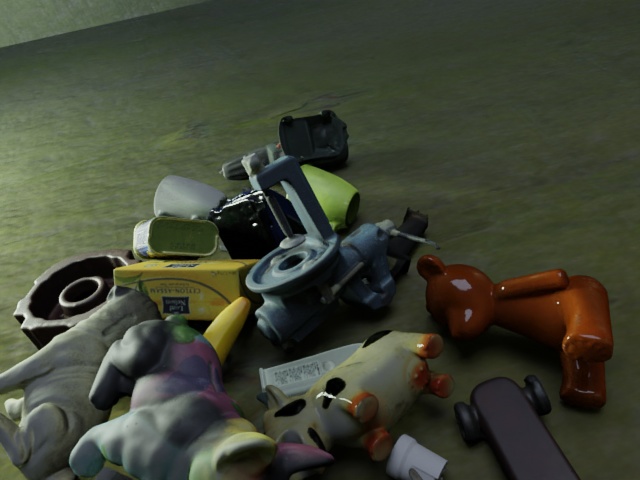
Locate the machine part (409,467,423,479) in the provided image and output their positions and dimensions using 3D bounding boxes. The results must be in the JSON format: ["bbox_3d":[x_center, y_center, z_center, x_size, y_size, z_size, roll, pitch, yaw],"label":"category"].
[{"bbox_3d":[0.128,0.267,0.384,0.079,0.079,0.243,-24,38,-17],"label":"machine part"}]

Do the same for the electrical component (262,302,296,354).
[{"bbox_3d":[-0.038,0.104,0.683,0.063,0.021,0.094,-19,37,-12],"label":"electrical component"}]

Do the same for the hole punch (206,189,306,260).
[{"bbox_3d":[-0.079,-0.019,0.760,0.142,0.115,0.092,-10,22,49],"label":"hole punch"}]

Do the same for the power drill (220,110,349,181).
[{"bbox_3d":[-0.050,-0.147,0.912,0.232,0.086,0.207,-12,-6,-14],"label":"power drill"}]

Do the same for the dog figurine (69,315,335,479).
[{"bbox_3d":[-0.095,0.152,0.461,0.219,0.108,0.191,-11,56,34],"label":"dog figurine"}]

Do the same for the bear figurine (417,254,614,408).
[{"bbox_3d":[0.197,0.084,0.572,0.196,0.120,0.132,3,43,20],"label":"bear figurine"}]

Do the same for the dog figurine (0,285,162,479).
[{"bbox_3d":[-0.235,0.150,0.572,0.190,0.121,0.172,-33,66,-23],"label":"dog figurine"}]

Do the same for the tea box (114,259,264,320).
[{"bbox_3d":[-0.167,0.063,0.701,0.170,0.068,0.098,0,4,11],"label":"tea box"}]

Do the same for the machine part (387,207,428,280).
[{"bbox_3d":[0.107,0.008,0.761,0.084,0.039,0.139,9,43,37],"label":"machine part"}]

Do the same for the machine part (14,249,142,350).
[{"bbox_3d":[-0.328,0.083,0.756,0.179,0.055,0.179,-8,36,6],"label":"machine part"}]

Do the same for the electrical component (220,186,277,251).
[{"bbox_3d":[-0.122,-0.034,0.864,0.075,0.047,0.119,13,41,29],"label":"electrical component"}]

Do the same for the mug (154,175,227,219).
[{"bbox_3d":[-0.212,-0.053,0.885,0.107,0.080,0.109,11,36,13],"label":"mug"}]

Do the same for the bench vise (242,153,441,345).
[{"bbox_3d":[-0.006,-0.003,0.629,0.224,0.240,0.129,-33,20,-15],"label":"bench vise"}]

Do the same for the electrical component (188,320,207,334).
[{"bbox_3d":[-0.173,0.129,0.664,0.102,0.045,0.078,25,51,38],"label":"electrical component"}]

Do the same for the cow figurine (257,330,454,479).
[{"bbox_3d":[0.023,0.157,0.525,0.195,0.085,0.127,-32,18,-29],"label":"cow figurine"}]

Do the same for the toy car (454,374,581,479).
[{"bbox_3d":[0.191,0.204,0.470,0.089,0.053,0.202,-21,35,0],"label":"toy car"}]
